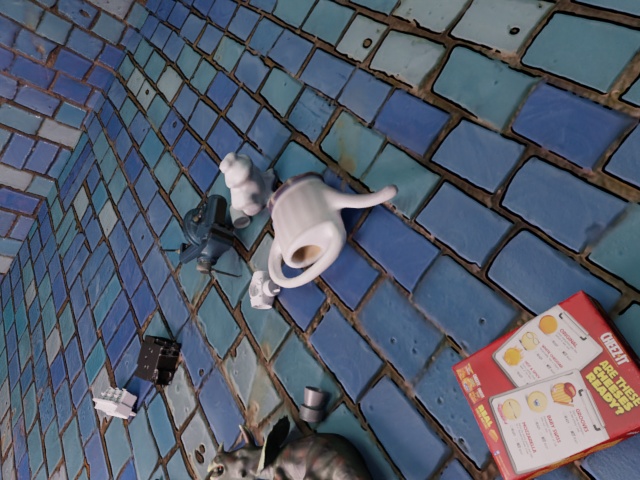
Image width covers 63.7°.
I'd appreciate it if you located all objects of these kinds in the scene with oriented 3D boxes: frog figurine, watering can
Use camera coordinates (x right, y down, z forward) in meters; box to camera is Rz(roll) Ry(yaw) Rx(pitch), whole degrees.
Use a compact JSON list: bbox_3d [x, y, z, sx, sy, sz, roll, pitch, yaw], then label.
[{"bbox_3d":[-0.184,-0.136,1.233,0.122,0.158,0.139,-8,69,45],"label":"frog figurine"},{"bbox_3d":[0.003,-0.053,1.050,0.343,0.103,0.229,-43,48,25],"label":"watering can"}]
